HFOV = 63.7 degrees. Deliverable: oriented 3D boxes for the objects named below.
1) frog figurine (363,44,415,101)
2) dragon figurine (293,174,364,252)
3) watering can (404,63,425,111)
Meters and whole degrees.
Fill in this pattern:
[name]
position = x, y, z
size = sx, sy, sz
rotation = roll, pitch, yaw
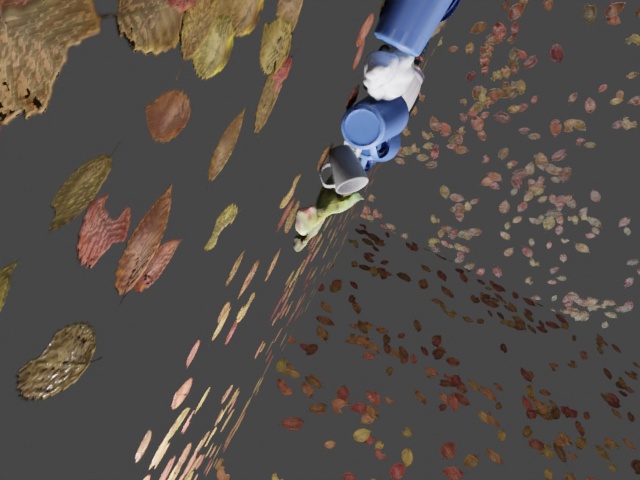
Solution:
[frog figurine]
position = 0.158, -0.381, 1.163
size = 0.136, 0.122, 0.161
rotation = -45, -170, 11
[dragon figurine]
position = 0.004, -0.071, 1.411
size = 0.242, 0.123, 0.409
rotation = -47, 173, 3
[watering can]
position = 0.279, -0.503, 1.756
size = 0.347, 0.104, 0.224
rotation = 0, 115, -85
